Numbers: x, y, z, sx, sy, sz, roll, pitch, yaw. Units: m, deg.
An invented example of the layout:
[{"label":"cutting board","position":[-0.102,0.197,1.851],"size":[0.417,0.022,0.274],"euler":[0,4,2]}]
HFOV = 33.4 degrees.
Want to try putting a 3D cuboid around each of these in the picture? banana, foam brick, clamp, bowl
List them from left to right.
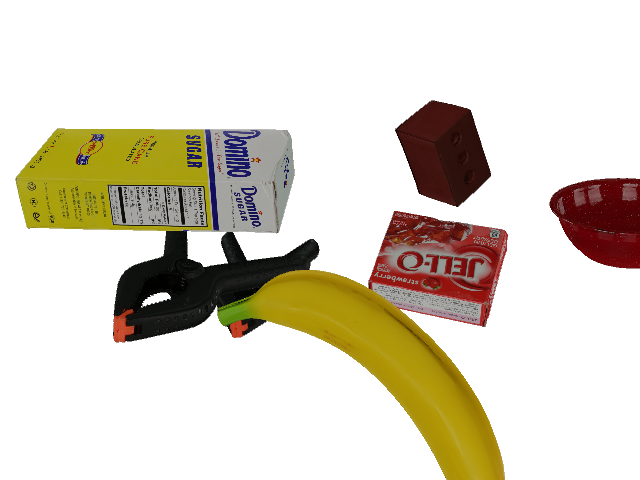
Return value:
[{"label":"clamp","position":[-0.133,0.031,1.016],"size":[0.165,0.036,0.209],"euler":[26,37,28]},{"label":"clamp","position":[-0.065,0.046,1.241],"size":[0.120,0.039,0.171],"euler":[-4,40,8]},{"label":"banana","position":[0.038,0.075,0.596],"size":[0.198,0.070,0.037],"euler":[38,30,4]},{"label":"foam brick","position":[0.114,-0.081,0.982],"size":[0.053,0.078,0.051],"euler":[-41,38,-22]},{"label":"bowl","position":[0.320,-0.014,1.110],"size":[0.162,0.055,0.162],"euler":[-3,23,1]}]

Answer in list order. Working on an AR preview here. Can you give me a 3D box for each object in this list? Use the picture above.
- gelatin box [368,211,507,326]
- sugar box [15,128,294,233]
[{"label":"gelatin box","position":[0.087,0.019,0.787],"size":[0.089,0.073,0.030],"euler":[11,-40,14]},{"label":"sugar box","position":[-0.110,-0.044,0.743],"size":[0.176,0.048,0.093],"euler":[-2,28,7]}]
